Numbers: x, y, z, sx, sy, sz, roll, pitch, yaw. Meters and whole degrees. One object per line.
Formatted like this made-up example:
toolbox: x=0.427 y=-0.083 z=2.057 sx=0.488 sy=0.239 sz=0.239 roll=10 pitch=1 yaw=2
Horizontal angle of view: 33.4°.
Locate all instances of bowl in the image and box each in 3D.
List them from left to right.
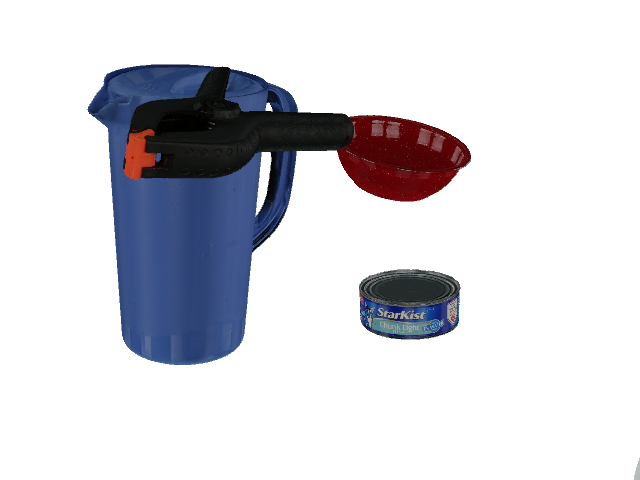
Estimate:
bowl: x=0.086 y=-0.088 z=1.209 sx=0.162 sy=0.055 sz=0.162 roll=8 pitch=27 yaw=-4

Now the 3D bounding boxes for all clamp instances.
clamp: x=-0.072 y=-0.078 z=0.693 sx=0.120 sy=0.039 sz=0.171 roll=24 pitch=26 yaw=35

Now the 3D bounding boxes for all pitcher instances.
pitcher: x=-0.105 y=-0.025 z=0.909 sx=0.149 sy=0.243 sz=0.145 roll=6 pitch=21 yaw=8

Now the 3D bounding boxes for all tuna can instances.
tuna can: x=0.076 y=0.054 z=0.908 sx=0.086 sy=0.034 sz=0.086 roll=-2 pitch=17 yaw=0

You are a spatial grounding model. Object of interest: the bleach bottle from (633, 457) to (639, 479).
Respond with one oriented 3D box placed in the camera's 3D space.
bleach bottle: x=0.271 y=0.097 z=0.616 sx=0.103 sy=0.068 sz=0.250 roll=18 pitch=30 yaw=32
